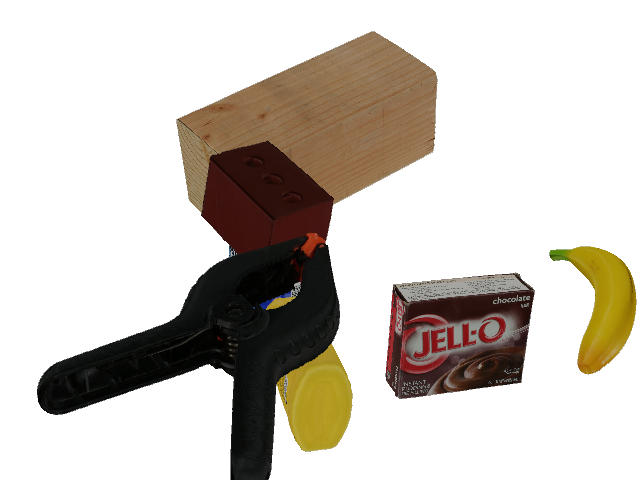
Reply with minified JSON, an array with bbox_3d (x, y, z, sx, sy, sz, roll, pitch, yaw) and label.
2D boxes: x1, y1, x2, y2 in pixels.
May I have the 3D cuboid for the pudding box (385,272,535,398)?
[{"bbox_3d":[0.112,0.076,0.867,0.113,0.090,0.039,-6,29,-17],"label":"pudding box"}]

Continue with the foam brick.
[{"bbox_3d":[-0.037,-0.022,0.726,0.052,0.051,0.078,-18,47,-37],"label":"foam brick"}]

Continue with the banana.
[{"bbox_3d":[0.265,0.057,1.010,0.070,0.037,0.197,-28,24,18],"label":"banana"}]

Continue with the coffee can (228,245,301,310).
[{"bbox_3d":[-0.057,0.021,1.251,0.103,0.140,0.103,1,26,-1],"label":"coffee can"}]

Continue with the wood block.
[{"bbox_3d":[-0.007,-0.088,0.911,0.205,0.091,0.090,-28,49,-25],"label":"wood block"}]

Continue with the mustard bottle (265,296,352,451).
[{"bbox_3d":[-0.021,0.109,1.028,0.058,0.096,0.192,-5,28,-13],"label":"mustard bottle"}]

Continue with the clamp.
[{"bbox_3d":[-0.036,0.054,0.517,0.120,0.039,0.171,31,48,26],"label":"clamp"}]
